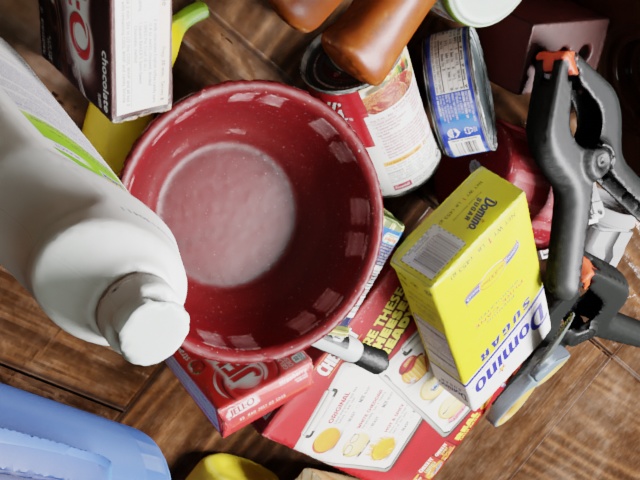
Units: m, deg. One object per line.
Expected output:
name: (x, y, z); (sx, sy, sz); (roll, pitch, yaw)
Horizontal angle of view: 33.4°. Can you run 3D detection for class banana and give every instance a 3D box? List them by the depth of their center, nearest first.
banana: (-0.111, -0.044, 0.627); (0.069, 0.037, 0.198); (-3, 121, -36)

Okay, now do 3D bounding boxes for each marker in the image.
marker: (0.001, 0.065, 0.717); (0.121, 0.020, 0.020); (27, 101, -32)

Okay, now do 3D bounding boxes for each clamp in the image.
clamp: (0.193, -0.055, 0.748); (0.120, 0.039, 0.171); (-26, 113, -36)
clamp: (0.228, 0.069, 0.924); (0.164, 0.036, 0.210); (-19, 147, -10)

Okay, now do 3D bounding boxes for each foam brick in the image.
foam brick: (0.156, -0.140, 0.759); (0.078, 0.051, 0.053); (-12, 126, -32)

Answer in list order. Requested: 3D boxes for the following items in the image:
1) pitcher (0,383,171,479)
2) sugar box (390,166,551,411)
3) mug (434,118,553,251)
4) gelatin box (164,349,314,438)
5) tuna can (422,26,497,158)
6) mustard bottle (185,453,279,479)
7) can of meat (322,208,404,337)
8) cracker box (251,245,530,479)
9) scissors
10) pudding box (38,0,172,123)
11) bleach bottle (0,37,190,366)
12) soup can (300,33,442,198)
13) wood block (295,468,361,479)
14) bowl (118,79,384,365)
pitcher: (-0.194, 0.142, 0.622); (0.145, 0.149, 0.242); (-55, 140, 6)
sugar box: (0.111, 0.040, 0.744); (0.093, 0.048, 0.176); (-44, 141, -13)
mug: (0.135, -0.032, 0.791); (0.081, 0.093, 0.117); (12, 102, -37)
gelatin box: (-0.057, 0.082, 0.722); (0.073, 0.089, 0.030); (-26, 133, -21)
tuna can: (0.094, -0.099, 0.715); (0.034, 0.086, 0.086); (-10, 137, 16)
mustard bottle: (-0.108, 0.258, 0.832); (0.192, 0.058, 0.096); (-53, 142, 6)
can of meat: (-0.005, 0.001, 0.697); (0.057, 0.102, 0.084); (18, 105, -54)
cracker box: (0.052, 0.100, 0.836); (0.164, 0.072, 0.213); (-52, 136, 3)
scissors: (0.184, 0.088, 0.838); (0.096, 0.016, 0.202); (-33, 159, -32)
pudding box: (-0.109, -0.128, 0.530); (0.039, 0.090, 0.113); (-18, 130, -29)
bleach bottle: (-0.133, -0.030, 0.463); (0.068, 0.251, 0.102); (-53, 137, 5)
soup can: (0.035, -0.084, 0.692); (0.068, 0.069, 0.102); (-38, 137, -10)
wood block: (0.025, 0.253, 0.865); (0.091, 0.090, 0.206); (-49, 156, 0)
bowl: (-0.046, -0.012, 0.623); (0.161, 0.055, 0.162); (-2, 97, -20)
